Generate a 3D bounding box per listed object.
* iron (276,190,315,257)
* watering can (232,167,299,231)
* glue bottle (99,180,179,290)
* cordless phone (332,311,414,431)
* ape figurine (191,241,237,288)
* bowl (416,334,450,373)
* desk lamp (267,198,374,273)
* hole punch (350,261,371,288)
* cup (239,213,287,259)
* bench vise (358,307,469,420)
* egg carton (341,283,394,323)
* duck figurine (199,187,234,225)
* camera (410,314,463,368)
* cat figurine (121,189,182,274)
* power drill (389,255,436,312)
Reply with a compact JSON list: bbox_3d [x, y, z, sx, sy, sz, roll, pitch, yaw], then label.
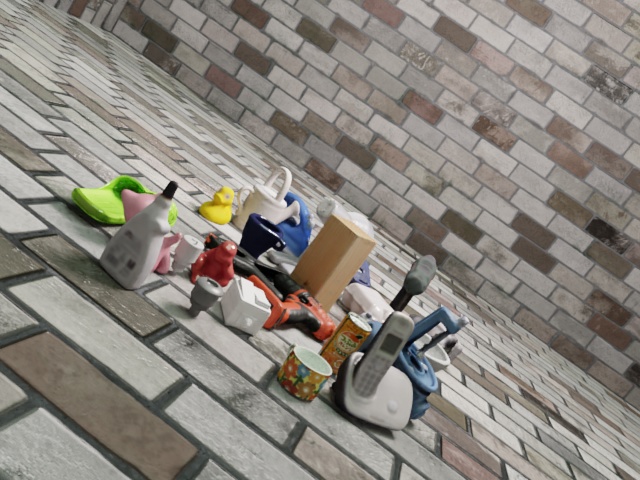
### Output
[{"bbox_3d":[-0.077,-0.051,1.576,0.119,0.141,0.257,23,16,-45],"label":"iron"},{"bbox_3d":[-0.132,-0.102,1.497,0.100,0.194,0.173,42,13,30],"label":"watering can"},{"bbox_3d":[-0.257,-0.014,0.850,0.078,0.173,0.037,39,12,19],"label":"glue bottle"},{"bbox_3d":[0.119,0.216,0.951,0.148,0.185,0.094,28,13,-29],"label":"cordless phone"},{"bbox_3d":[-0.184,0.041,1.034,0.078,0.092,0.076,34,12,-3],"label":"ape figurine"},{"bbox_3d":[0.212,0.257,1.320,0.167,0.074,0.167,33,12,-7],"label":"bowl"},{"bbox_3d":[0.013,0.005,1.425,0.204,0.213,0.117,21,18,-50],"label":"desk lamp"},{"bbox_3d":[0.094,0.094,1.601,0.109,0.091,0.101,28,13,-31],"label":"hole punch"},{"bbox_3d":[-0.134,0.008,1.298,0.117,0.095,0.092,41,13,27],"label":"cup"},{"bbox_3d":[0.158,0.193,1.064,0.207,0.219,0.122,37,12,11],"label":"bench vise"},{"bbox_3d":[0.121,0.171,1.424,0.108,0.069,0.150,25,15,-39],"label":"egg carton"},{"bbox_3d":[-0.242,-0.091,1.415,0.077,0.086,0.105,38,12,13],"label":"duck figurine"},{"bbox_3d":[0.288,0.251,1.490,0.144,0.100,0.136,21,18,-50],"label":"camera"},{"bbox_3d":[-0.283,-0.024,0.951,0.127,0.117,0.067,38,12,15],"label":"cat figurine"},{"bbox_3d":[0.235,0.136,1.535,0.075,0.208,0.230,36,12,7],"label":"power drill"}]
